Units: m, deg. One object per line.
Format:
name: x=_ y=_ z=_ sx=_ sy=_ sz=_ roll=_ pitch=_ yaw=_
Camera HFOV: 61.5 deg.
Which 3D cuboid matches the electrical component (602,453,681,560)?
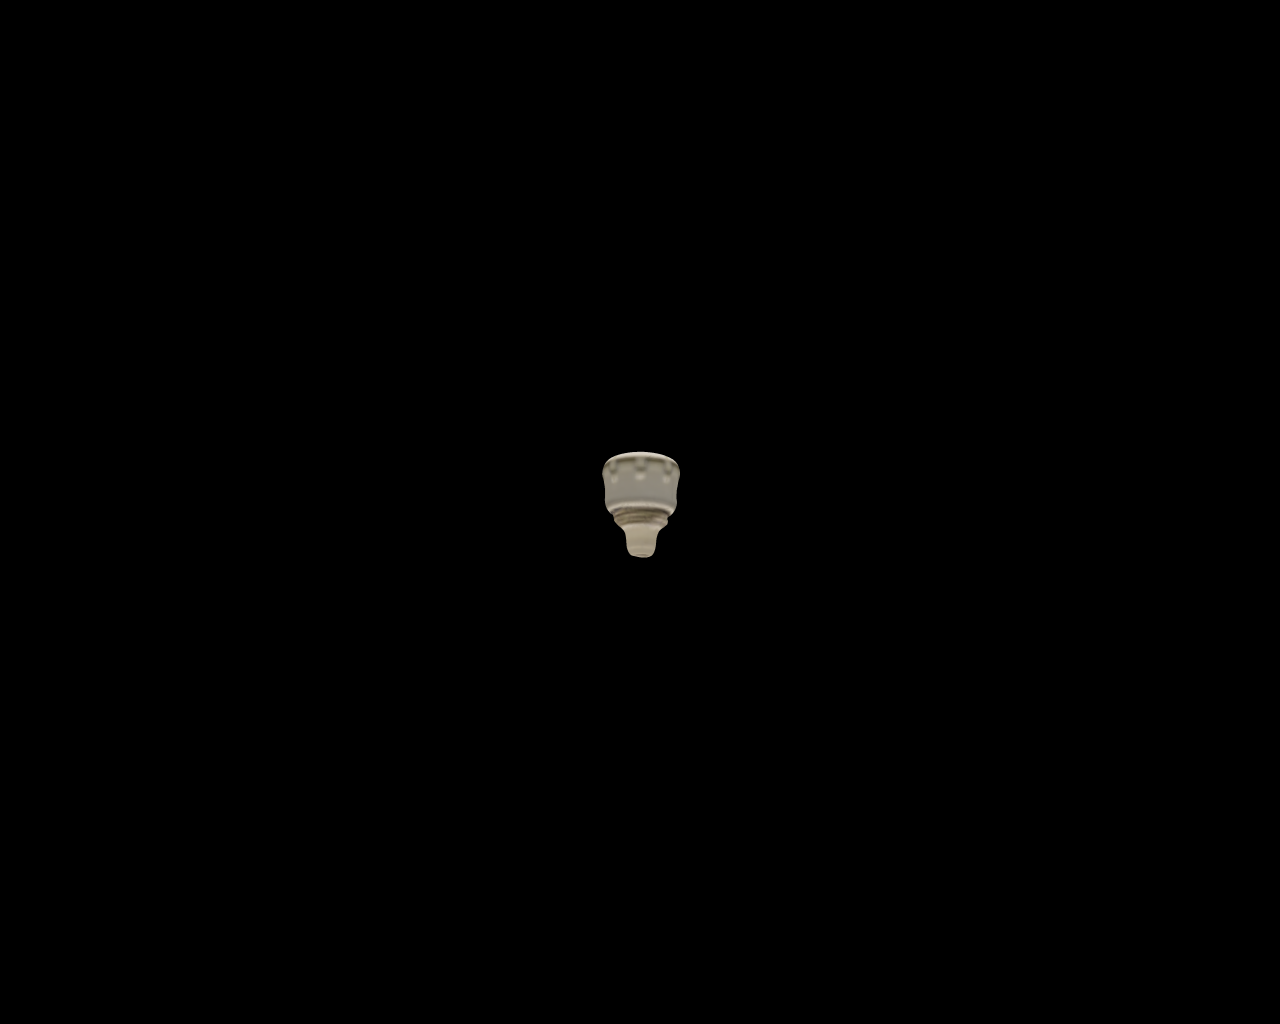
electrical component: x=0.001 y=-0.003 z=0.650 sx=0.048 sy=0.062 sz=0.048 roll=0 pitch=-14 yaw=0
